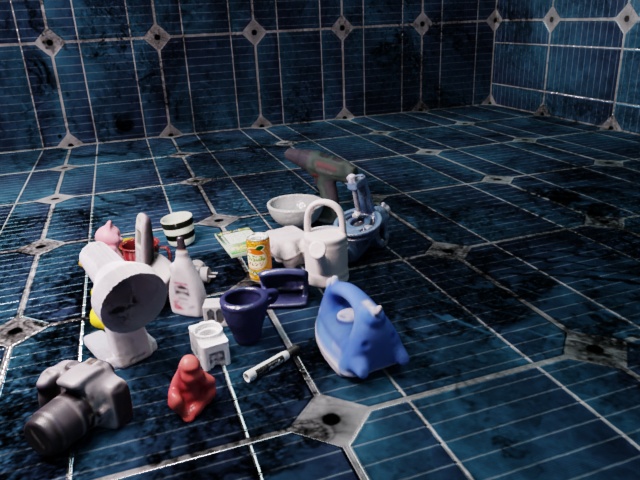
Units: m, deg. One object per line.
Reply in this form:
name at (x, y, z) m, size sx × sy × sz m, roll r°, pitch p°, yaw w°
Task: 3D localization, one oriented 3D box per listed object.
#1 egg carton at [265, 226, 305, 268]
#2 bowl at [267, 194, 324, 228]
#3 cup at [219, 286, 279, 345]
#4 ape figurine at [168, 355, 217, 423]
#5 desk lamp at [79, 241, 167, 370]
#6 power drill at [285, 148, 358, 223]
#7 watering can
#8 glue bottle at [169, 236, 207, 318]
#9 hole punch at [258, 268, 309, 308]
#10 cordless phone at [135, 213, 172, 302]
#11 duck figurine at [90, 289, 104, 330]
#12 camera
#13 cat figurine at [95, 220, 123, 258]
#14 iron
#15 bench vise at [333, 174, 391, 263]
egg carton at (-0.080, 0.015, 1.439) m, size 0.107 × 0.069 × 0.149 m, roll -15°, pitch 25°, yaw -29°
bowl at (-0.069, -0.077, 1.665) m, size 0.167 × 0.075 × 0.167 m, roll -2°, pitch 21°, yaw 1°
cup at (-0.129, 0.143, 1.083) m, size 0.118 × 0.095 × 0.091 m, roll -16°, pitch 25°, yaw -31°
ape figurine at (-0.202, 0.223, 0.893) m, size 0.078 × 0.092 × 0.076 m, roll -11°, pitch 23°, yaw -19°
desk lamp at (-0.358, 0.117, 1.012) m, size 0.118 × 0.214 × 0.202 m, roll -20°, pitch 28°, yaw -38°
power drill at (0.001, -0.163, 1.693) m, size 0.229 × 0.208 × 0.076 m, roll 7°, pitch 24°, yaw 23°
watering can at (0.014, 0.005, 1.285) m, size 0.101 × 0.194 × 0.172 m, roll -6°, pitch 22°, yaw -9°
glue bottle at (-0.276, 0.073, 1.171) m, size 0.078 × 0.173 × 0.037 m, roll 5°, pitch 23°, yaw 18°
hole punch at (-0.078, 0.087, 1.227) m, size 0.108 × 0.091 × 0.101 m, roll -2°, pitch 21°, yaw 0°
cordless phone at (-0.367, 0.042, 1.244) m, size 0.094 × 0.185 × 0.147 m, roll -18°, pitch 26°, yaw -34°
duck figurine at (-0.430, 0.129, 1.165) m, size 0.104 × 0.086 × 0.078 m, roll 15°, pitch 28°, yaw 38°
camera at (-0.376, 0.242, 0.850) m, size 0.142 × 0.101 × 0.137 m, roll 8°, pitch 24°, yaw 24°
cat figurine at (-0.530, 0.012, 1.431) m, size 0.067 × 0.118 × 0.127 m, roll -5°, pitch 22°, yaw -5°
iron at (0.051, 0.135, 1.022) m, size 0.119 × 0.141 × 0.257 m, roll -12°, pitch 23°, yaw -23°
bench vise at (0.104, -0.074, 1.440) m, size 0.121 × 0.220 × 0.208 m, roll 5°, pitch 23°, yaw 18°
